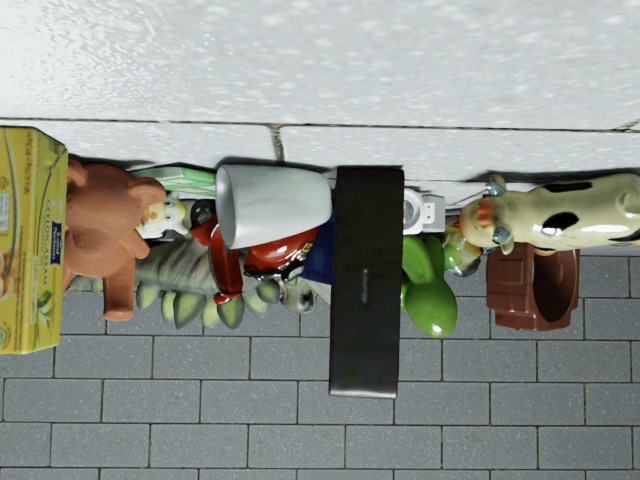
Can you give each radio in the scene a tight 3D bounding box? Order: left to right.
[{"bbox_3d":[0.049,0.043,0.583,0.073,0.229,0.131,3,180,4],"label":"radio"}]

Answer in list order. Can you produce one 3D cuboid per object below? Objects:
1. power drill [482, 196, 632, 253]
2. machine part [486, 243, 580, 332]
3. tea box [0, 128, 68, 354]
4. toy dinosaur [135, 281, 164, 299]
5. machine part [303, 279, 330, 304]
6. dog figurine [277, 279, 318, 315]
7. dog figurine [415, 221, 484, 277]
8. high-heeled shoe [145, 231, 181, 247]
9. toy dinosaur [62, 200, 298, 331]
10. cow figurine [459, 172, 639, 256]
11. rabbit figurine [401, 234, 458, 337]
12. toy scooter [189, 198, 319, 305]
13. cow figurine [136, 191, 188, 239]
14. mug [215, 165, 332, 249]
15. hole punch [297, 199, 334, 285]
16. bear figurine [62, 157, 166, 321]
[{"bbox_3d":[0.325,-0.019,0.722,0.208,0.086,0.232,4,176,22],"label":"power drill"},{"bbox_3d":[0.379,0.057,0.955,0.201,0.201,0.087,3,178,-40],"label":"machine part"},{"bbox_3d":[-0.259,0.001,0.419,0.098,0.169,0.068,3,176,-5],"label":"tea box"},{"bbox_3d":[-0.274,0.060,1.109,0.192,0.131,0.405,-34,-160,-31],"label":"toy dinosaur"},{"bbox_3d":[-0.008,0.035,0.916,0.243,0.079,0.079,43,173,-3],"label":"machine part"},{"bbox_3d":[-0.087,0.052,1.083,0.173,0.190,0.121,1,177,30],"label":"dog figurine"},{"bbox_3d":[0.159,-0.003,0.884,0.219,0.191,0.108,-31,-174,17],"label":"dog figurine"},{"bbox_3d":[-0.243,-0.001,0.904,0.249,0.086,0.145,16,-164,13],"label":"high-heeled shoe"},{"bbox_3d":[-0.184,0.039,0.826,0.472,0.198,0.105,-1,173,7],"label":"toy dinosaur"},{"bbox_3d":[0.245,-0.025,0.564,0.195,0.085,0.127,-6,167,23],"label":"cow figurine"},{"bbox_3d":[0.126,0.067,0.766,0.170,0.159,0.121,22,-167,38],"label":"rabbit figurine"},{"bbox_3d":[-0.086,0.015,0.666,0.184,0.135,0.075,0,176,26],"label":"toy scooter"},{"bbox_3d":[-0.216,-0.032,0.706,0.098,0.068,0.167,-4,-177,-36],"label":"cow figurine"},{"bbox_3d":[-0.048,-0.035,0.546,0.107,0.080,0.109,-6,176,-20],"label":"mug"},{"bbox_3d":[-0.001,-0.002,0.715,0.092,0.142,0.116,7,-174,-25],"label":"hole punch"},{"bbox_3d":[-0.235,0.004,0.565,0.120,0.132,0.196,13,159,-24],"label":"bear figurine"}]
